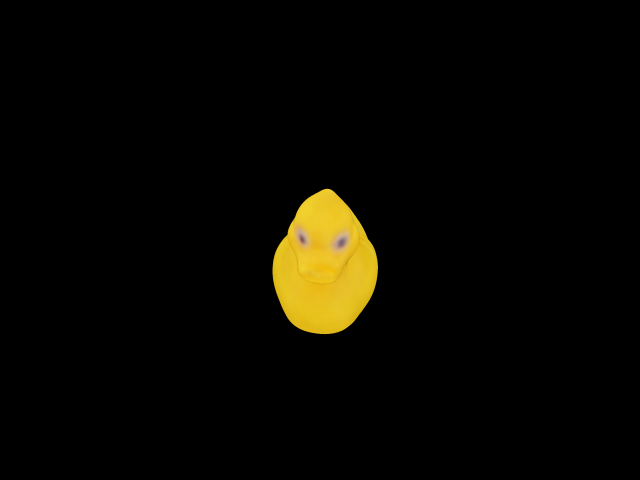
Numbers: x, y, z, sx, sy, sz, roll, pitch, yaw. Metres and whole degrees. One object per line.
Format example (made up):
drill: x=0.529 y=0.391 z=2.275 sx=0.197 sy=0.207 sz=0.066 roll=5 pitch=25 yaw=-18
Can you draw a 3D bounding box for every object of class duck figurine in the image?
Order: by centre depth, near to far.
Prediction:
duck figurine: x=0.004 y=0.001 z=0.400 sx=0.077 sy=0.086 sz=0.104 roll=5 pitch=51 yaw=5
